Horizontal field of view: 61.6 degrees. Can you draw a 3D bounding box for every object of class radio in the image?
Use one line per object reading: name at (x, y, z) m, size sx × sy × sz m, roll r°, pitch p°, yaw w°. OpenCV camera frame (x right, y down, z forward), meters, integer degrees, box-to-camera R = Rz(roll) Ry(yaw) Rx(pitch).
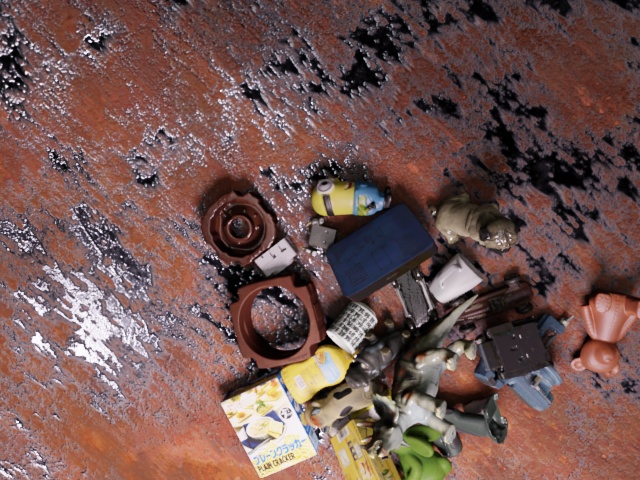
radio at (0.135, 0.027, 1.209) m, size 0.230 × 0.073 × 0.131 m, roll -32°, pitch 67°, yaw 7°

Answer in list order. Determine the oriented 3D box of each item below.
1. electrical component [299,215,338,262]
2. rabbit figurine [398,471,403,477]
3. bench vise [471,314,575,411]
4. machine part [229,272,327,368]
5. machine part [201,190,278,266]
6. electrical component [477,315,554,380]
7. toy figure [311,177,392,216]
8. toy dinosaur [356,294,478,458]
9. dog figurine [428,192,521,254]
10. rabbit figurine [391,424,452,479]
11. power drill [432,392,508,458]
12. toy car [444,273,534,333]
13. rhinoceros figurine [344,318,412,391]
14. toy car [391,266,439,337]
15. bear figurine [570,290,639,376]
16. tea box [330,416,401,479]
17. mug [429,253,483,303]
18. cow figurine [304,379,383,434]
electrical component at (-0.001, -0.005, 1.253) m, size 0.078 × 0.045 × 0.102 m, roll 20°, pitch 99°, yaw 4°
rabbit figurine at (0.153, 0.601, 1.255) m, size 0.122 × 0.173 × 0.162 m, roll -27°, pitch 98°, yaw 12°
bench vise at (0.465, 0.251, 1.210) m, size 0.224 × 0.129 × 0.240 m, roll 42°, pitch 79°, yaw 9°
machine part at (-0.096, 0.185, 1.255) m, size 0.202 × 0.087 × 0.201 m, roll -15°, pitch 90°, yaw 12°
machine part at (-0.187, -0.030, 1.264) m, size 0.179 × 0.056 × 0.179 m, roll 1°, pitch 97°, yaw 7°
electrical component at (0.405, 0.230, 1.133) m, size 0.134 × 0.058 × 0.115 m, roll -18°, pitch 73°, yaw 0°
toy figure at (0.069, -0.093, 1.218) m, size 0.180 × 0.082 × 0.089 m, roll 7°, pitch 97°, yaw 2°
toy dinosaur at (0.218, 0.297, 1.177) m, size 0.192 × 0.131 × 0.405 m, roll 4°, pitch 59°, yaw 39°
dog figurine at (0.322, -0.037, 1.144) m, size 0.172 × 0.190 × 0.121 m, roll 3°, pitch 98°, yaw 7°
rabbit figurine at (0.205, 0.484, 1.222) m, size 0.170 × 0.121 × 0.159 m, roll 48°, pitch 125°, yaw -3°
power drill at (0.306, 0.390, 1.222) m, size 0.207 × 0.086 × 0.231 m, roll -16°, pitch 101°, yaw 36°
toy car at (0.389, 0.148, 1.232) m, size 0.202 × 0.053 × 0.089 m, roll -21°, pitch 98°, yaw 7°
rhinoceros figurine at (0.130, 0.262, 1.223) m, size 0.073 × 0.190 × 0.112 m, roll 33°, pitch 139°, yaw 31°
toy car at (0.220, 0.135, 1.246) m, size 0.074 × 0.056 × 0.201 m, roll -21°, pitch 93°, yaw 14°
bear figurine at (0.630, 0.210, 1.179) m, size 0.120 × 0.132 × 0.195 m, roll 12°, pitch 93°, yaw 10°
tea box at (0.102, 0.494, 1.196) m, size 0.098 × 0.068 × 0.170 m, roll -50°, pitch 49°, yaw 31°
mug at (0.297, 0.092, 1.208) m, size 0.107 × 0.109 × 0.081 m, roll -47°, pitch 63°, yaw 18°
cow figurine at (0.052, 0.381, 1.257) m, size 0.195 × 0.127 × 0.085 m, roll -28°, pitch 89°, yaw 6°
